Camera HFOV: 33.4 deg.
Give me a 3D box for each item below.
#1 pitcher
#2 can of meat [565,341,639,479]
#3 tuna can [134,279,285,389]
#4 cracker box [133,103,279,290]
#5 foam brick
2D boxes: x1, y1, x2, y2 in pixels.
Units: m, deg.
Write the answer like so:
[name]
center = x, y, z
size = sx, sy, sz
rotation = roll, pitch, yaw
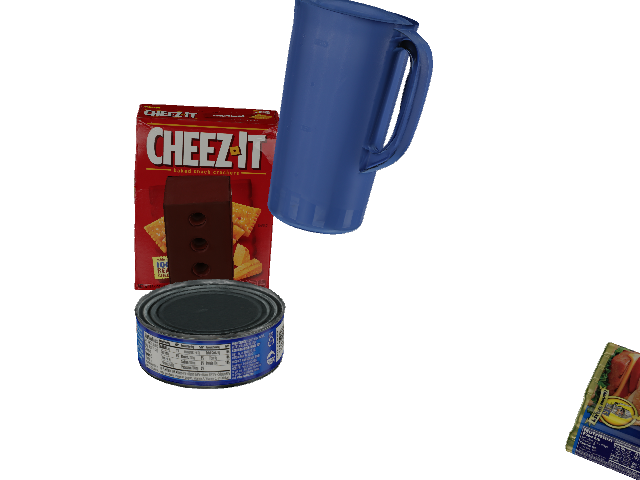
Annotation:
[pitcher]
center = 0.024, -0.131, 1.143
size = 0.145, 0.243, 0.149
rotation = 10, 18, -7
[can of meat]
center = 0.239, 0.130, 0.795
size = 0.084, 0.057, 0.102
rotation = 20, 42, 20
[tuna can]
center = -0.063, 0.053, 0.615
size = 0.086, 0.034, 0.086
rotation = 1, 19, 0
[cracker box]
center = -0.136, -0.046, 1.260
size = 0.164, 0.214, 0.072
rotation = 2, 22, -6
[foam brick]
center = -0.096, -0.007, 0.853
size = 0.053, 0.078, 0.051
rotation = -2, 27, -2
